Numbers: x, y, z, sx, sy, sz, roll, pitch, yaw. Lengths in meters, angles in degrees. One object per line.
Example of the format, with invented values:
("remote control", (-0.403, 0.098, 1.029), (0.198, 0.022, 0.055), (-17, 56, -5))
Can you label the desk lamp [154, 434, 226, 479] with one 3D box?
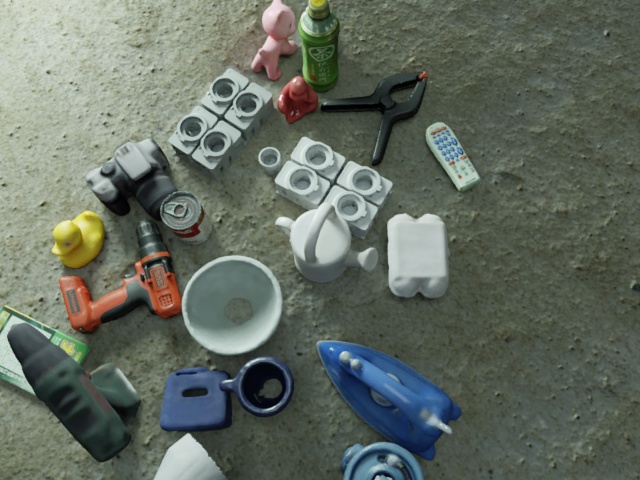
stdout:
("desk lamp", (-0.211, 0.381, 0.818), (0.203, 0.213, 0.118), (-40, 77, -10))

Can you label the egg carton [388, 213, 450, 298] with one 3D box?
("egg carton", (0.171, 0.027, 0.995), (0.107, 0.069, 0.150), (-1, 73, 1))

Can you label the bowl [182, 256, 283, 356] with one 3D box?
("bowl", (-0.142, 0.115, 0.969), (0.167, 0.075, 0.167), (0, 73, 1))

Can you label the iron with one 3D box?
("iron", (0.097, 0.231, 0.897), (0.258, 0.141, 0.119), (34, 77, 10))

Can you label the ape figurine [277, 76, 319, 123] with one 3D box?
("ape figurine", (-0.041, -0.272, 1.075), (0.077, 0.092, 0.076), (7, 74, 3))

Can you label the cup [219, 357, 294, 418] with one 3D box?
("cup", (-0.098, 0.238, 0.922), (0.117, 0.095, 0.092), (-1, 73, 1))

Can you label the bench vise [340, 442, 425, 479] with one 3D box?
("bench vise", (0.127, 0.366, 0.815), (0.207, 0.220, 0.121), (19, 74, 6))

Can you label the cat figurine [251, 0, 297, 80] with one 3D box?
("cat figurine", (-0.087, -0.394, 1.098), (0.067, 0.118, 0.128), (23, 75, 8))

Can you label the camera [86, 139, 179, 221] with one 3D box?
("camera", (-0.322, -0.096, 1.021), (0.143, 0.101, 0.136), (-37, 76, -10))

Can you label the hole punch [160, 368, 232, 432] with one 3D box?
("hole punch", (-0.199, 0.256, 0.919), (0.108, 0.091, 0.101), (-5, 73, 0))

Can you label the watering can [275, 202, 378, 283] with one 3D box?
("watering can", (0.009, 0.001, 0.939), (0.173, 0.194, 0.101), (3, 73, 2))

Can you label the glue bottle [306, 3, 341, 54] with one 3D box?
("glue bottle", (0.003, -0.411, 1.073), (0.078, 0.173, 0.037), (36, 77, 11))

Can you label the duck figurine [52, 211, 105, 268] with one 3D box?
("duck figurine", (-0.430, -0.009, 1.004), (0.077, 0.086, 0.105), (23, 75, 8))

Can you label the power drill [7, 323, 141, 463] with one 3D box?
("power drill", (-0.358, 0.229, 0.868), (0.076, 0.208, 0.229), (-41, 77, -10))
